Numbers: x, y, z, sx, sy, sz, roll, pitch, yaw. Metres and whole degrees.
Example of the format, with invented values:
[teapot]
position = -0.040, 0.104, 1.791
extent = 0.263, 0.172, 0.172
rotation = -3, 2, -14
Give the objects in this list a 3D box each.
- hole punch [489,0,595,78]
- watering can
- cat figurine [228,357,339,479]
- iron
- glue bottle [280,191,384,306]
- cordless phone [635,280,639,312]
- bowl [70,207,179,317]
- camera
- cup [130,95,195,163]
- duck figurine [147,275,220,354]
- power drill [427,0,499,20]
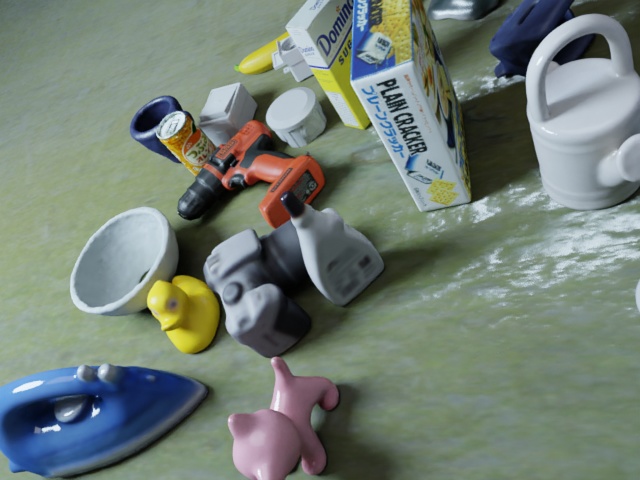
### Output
[hole punch]
position = 0.263, -0.258, 0.693
extent = 0.100, 0.091, 0.109
rotation = 28, 74, 41
[watering can]
position = 0.250, -0.118, 0.529
extent = 0.101, 0.195, 0.172
rotation = -44, 47, -4
[cat figurine]
position = -0.040, 0.174, 0.541
extent = 0.067, 0.118, 0.128
rotation = -8, 54, 26
[iron]
position = -0.276, 0.183, 0.657
extent = 0.258, 0.142, 0.118
rotation = -21, 49, 16
[glue bottle]
position = 0.006, 0.002, 0.600
extent = 0.078, 0.174, 0.037
rotation = -41, 47, -2
[cordless phone]
position = 0.295, 0.034, 0.399
extent = 0.094, 0.186, 0.147
rotation = -32, 47, 6
[bowl]
position = -0.256, 0.041, 0.794
extent = 0.167, 0.075, 0.167
rotation = -15, 51, 21
[camera]
position = -0.054, 0.036, 0.661
extent = 0.137, 0.101, 0.143
rotation = -33, 47, 6
[cup]
position = -0.231, -0.170, 0.918
extent = 0.117, 0.095, 0.092
rotation = 1, 59, 31
[duck figurine]
position = -0.177, 0.080, 0.711
extent = 0.077, 0.086, 0.104
rotation = -26, 48, 12
[power drill]
position = 0.164, -0.408, 0.780
extent = 0.228, 0.209, 0.076
rotation = 16, 67, 38
